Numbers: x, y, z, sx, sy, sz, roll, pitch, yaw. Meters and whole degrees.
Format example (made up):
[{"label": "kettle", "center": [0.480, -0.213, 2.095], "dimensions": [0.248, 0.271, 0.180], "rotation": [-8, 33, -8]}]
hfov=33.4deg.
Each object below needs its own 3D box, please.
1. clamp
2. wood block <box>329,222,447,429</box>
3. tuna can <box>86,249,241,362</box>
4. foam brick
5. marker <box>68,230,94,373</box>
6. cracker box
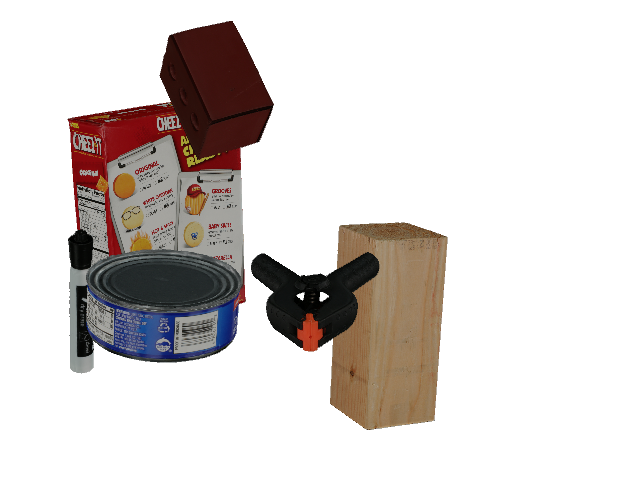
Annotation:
[{"label": "clamp", "center": [-0.016, 0.047, 0.950], "dimensions": [0.120, 0.039, 0.171], "rotation": [-3, 18, 12]}, {"label": "wood block", "center": [0.072, 0.090, 1.168], "dimensions": [0.090, 0.206, 0.091], "rotation": [-3, 13, -27]}, {"label": "tuna can", "center": [-0.088, 0.035, 0.597], "dimensions": [0.086, 0.034, 0.086], "rotation": [5, 20, -2]}, {"label": "foam brick", "center": [-0.076, -0.109, 0.767], "dimensions": [0.051, 0.078, 0.053], "rotation": [-18, -20, -23]}, {"label": "marker", "center": [-0.187, 0.048, 0.833], "dimensions": [0.020, 0.121, 0.020], "rotation": [5, 26, -2]}, {"label": "cracker box", "center": [-0.158, -0.025, 1.057], "dimensions": [0.072, 0.214, 0.163], "rotation": [14, 22, 43]}]
